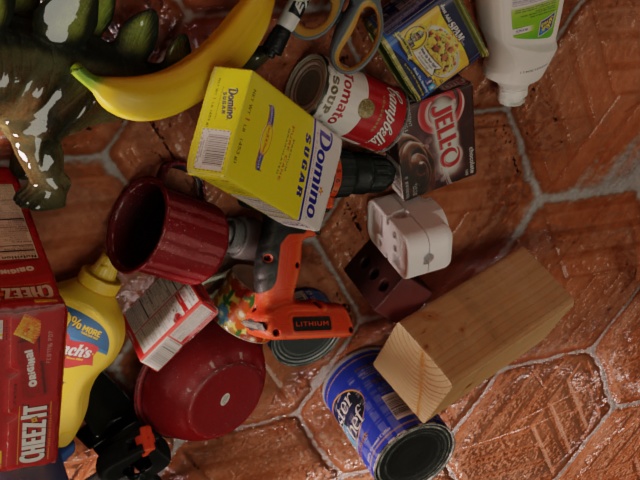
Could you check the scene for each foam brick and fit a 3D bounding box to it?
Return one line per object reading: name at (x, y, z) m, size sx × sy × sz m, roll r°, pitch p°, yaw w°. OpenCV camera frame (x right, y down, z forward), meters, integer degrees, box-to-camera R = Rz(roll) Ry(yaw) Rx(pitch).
foam brick at (0.073, 0.045, 1.154) m, size 0.051 × 0.078 × 0.053 m, roll 31°, pitch 104°, yaw -41°

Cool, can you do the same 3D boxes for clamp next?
clamp at (-0.216, 0.250, 1.143) m, size 0.120 × 0.039 × 0.172 m, roll -13°, pitch 148°, yaw -24°

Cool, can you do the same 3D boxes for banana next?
banana at (-0.106, -0.145, 0.870) m, size 0.197 × 0.037 × 0.069 m, roll -32°, pitch 131°, yaw -31°

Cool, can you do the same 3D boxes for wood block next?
wood block at (0.173, 0.102, 1.185) m, size 0.205 × 0.090 × 0.091 m, roll -28°, pitch 157°, yaw -34°

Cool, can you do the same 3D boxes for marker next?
marker at (-0.016, -0.214, 0.938) m, size 0.020 × 0.020 × 0.121 m, roll 29°, pitch 90°, yaw -39°

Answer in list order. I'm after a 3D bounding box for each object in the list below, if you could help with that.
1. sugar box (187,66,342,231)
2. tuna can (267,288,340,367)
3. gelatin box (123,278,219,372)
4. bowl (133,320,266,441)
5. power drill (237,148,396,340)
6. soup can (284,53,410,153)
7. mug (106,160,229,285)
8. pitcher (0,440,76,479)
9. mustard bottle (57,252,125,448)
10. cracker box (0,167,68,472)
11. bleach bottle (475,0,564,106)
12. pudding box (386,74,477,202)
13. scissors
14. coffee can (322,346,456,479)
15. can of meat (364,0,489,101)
sugar box at (-0.042, -0.074, 0.918) m, size 0.176 × 0.048 × 0.093 m, roll 26°, pitch 77°, yaw -58°
tuna can at (-0.020, 0.095, 1.169) m, size 0.086 × 0.034 × 0.086 m, roll -14°, pitch 128°, yaw -19°
gelatin box at (-0.150, 0.074, 1.057) m, size 0.089 × 0.073 × 0.030 m, roll -44°, pitch 133°, yaw 5°
bowl at (-0.113, 0.155, 1.125) m, size 0.161 × 0.055 × 0.162 m, roll -22°, pitch 129°, yaw -30°
power drill at (-0.007, 0.001, 1.045) m, size 0.184 × 0.057 × 0.187 m, roll -1°, pitch 90°, yaw -27°
soup can at (0.025, -0.130, 1.010) m, size 0.102 × 0.069 × 0.069 m, roll 17°, pitch 113°, yaw -35°
mug at (-0.138, -0.016, 0.999) m, size 0.081 × 0.093 × 0.117 m, roll 19°, pitch 75°, yaw -42°
pitcher at (-0.298, 0.270, 1.003) m, size 0.149 × 0.243 × 0.145 m, roll -45°, pitch 128°, yaw -1°
mustard bottle at (-0.241, 0.097, 1.021) m, size 0.096 × 0.058 × 0.192 m, roll 28°, pitch 100°, yaw -5°
cracker box at (-0.267, 0.060, 0.889) m, size 0.072 × 0.214 × 0.164 m, roll -5°, pitch 124°, yaw -25°
bleach bottle at (0.187, -0.241, 1.023) m, size 0.102 × 0.068 × 0.251 m, roll -16°, pitch 131°, yaw -17°
pudding box at (0.112, -0.106, 1.093) m, size 0.090 × 0.039 × 0.113 m, roll -21°, pitch 130°, yaw -15°
scissors at (0.035, -0.249, 0.954) m, size 0.096 × 0.016 × 0.202 m, roll 16°, pitch 90°, yaw 2°
coffee can at (0.077, 0.205, 1.227) m, size 0.102 × 0.140 × 0.103 m, roll -14°, pitch 128°, yaw -19°
can of meat at (0.100, -0.192, 1.013) m, size 0.084 × 0.057 × 0.102 m, roll -36°, pitch 131°, yaw 2°
